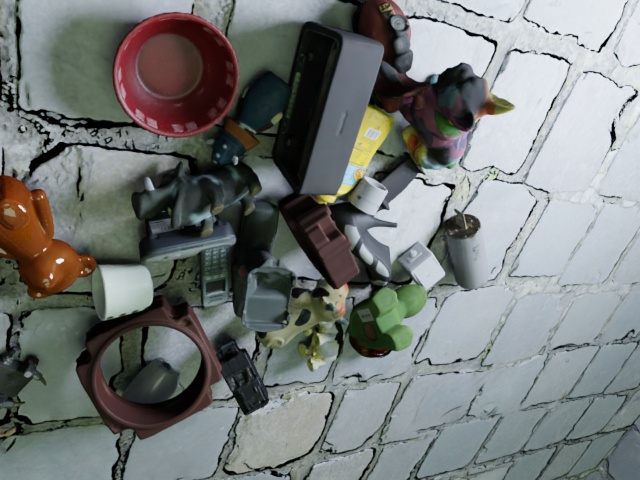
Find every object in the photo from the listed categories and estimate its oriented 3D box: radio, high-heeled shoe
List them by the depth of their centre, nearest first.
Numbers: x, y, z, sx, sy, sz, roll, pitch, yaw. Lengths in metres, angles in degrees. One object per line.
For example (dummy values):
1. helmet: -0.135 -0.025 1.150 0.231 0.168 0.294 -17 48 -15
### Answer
1. radio: 0.002 -0.191 0.784 0.073 0.131 0.229 2 122 -30
2. high-heeled shoe: 0.066 0.022 1.031 0.145 0.086 0.248 5 140 1

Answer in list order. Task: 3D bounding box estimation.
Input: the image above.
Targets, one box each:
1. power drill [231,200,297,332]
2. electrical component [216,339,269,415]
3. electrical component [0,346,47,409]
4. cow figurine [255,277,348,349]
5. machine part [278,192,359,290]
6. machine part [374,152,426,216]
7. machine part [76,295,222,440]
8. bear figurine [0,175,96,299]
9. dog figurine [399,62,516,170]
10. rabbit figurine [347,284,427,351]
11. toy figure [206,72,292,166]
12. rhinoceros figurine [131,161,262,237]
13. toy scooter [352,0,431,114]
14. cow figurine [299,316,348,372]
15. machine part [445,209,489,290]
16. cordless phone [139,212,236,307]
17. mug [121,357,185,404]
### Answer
1. power drill: -0.098 0.065 0.865 0.086 0.207 0.231 7 109 -12
2. electrical component: -0.149 0.255 1.021 0.058 0.115 0.134 -27 88 -12
3. electrical component: -0.494 0.224 0.862 0.102 0.045 0.078 -40 134 2
4. cow figurine: -0.033 0.132 1.003 0.195 0.127 0.085 -34 135 -1
5. machine part: -0.002 -0.003 0.897 0.056 0.180 0.179 -34 133 -9
6. machine part: 0.126 -0.102 0.984 0.139 0.039 0.084 -39 127 3
7. machine part: -0.281 0.211 0.897 0.201 0.087 0.201 -25 104 -11
8. bear figurine: -0.394 0.016 0.716 0.120 0.132 0.195 -24 125 -6
9. dog figurine: 0.212 -0.182 0.841 0.108 0.219 0.191 -23 114 -8
10. rabbit figurine: 0.148 0.154 1.097 0.170 0.121 0.159 -25 172 -38
11. toy figure: -0.102 -0.171 0.786 0.154 0.064 0.057 -50 146 10
12. rhinoceros figurine: -0.177 -0.069 0.789 0.190 0.112 0.073 -23 161 -31
13. toy scooter: 0.111 -0.261 0.794 0.075 0.135 0.183 -24 130 -10
14. cow figurine: 0.017 0.189 1.112 0.098 0.068 0.167 -11 131 -30
15. machine part: 0.319 0.028 1.159 0.079 0.079 0.242 -30 133 -8
16. cordless phone: -0.212 0.044 0.870 0.146 0.089 0.184 -12 132 -22
17. mug: -0.296 0.277 0.990 0.109 0.081 0.107 29 98 -31
